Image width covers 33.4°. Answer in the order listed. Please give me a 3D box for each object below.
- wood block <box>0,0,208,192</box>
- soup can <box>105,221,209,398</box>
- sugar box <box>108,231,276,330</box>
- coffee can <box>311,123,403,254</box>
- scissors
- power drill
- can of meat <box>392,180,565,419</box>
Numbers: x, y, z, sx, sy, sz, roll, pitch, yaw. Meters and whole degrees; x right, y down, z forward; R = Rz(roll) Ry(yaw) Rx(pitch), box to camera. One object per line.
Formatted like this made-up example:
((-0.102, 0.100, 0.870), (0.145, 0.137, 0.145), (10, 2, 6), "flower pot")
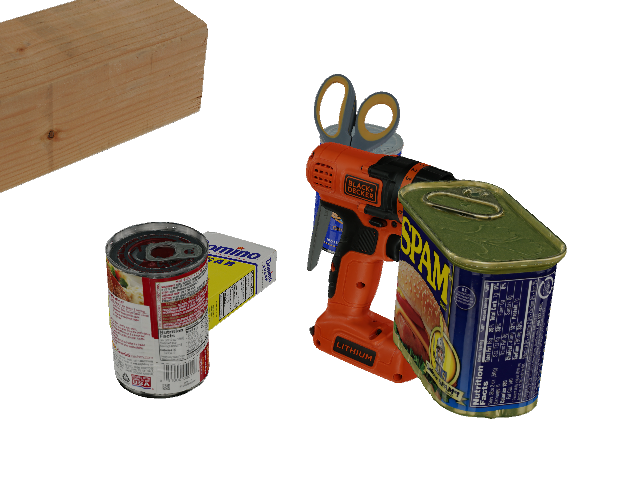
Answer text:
((-0.198, -0.127, 0.856), (0.090, 0.091, 0.205), (37, 46, 27), "wood block")
((-0.109, 0.048, 0.726), (0.068, 0.102, 0.068), (2, 30, -1), "soup can")
((-0.129, 0.047, 1.106), (0.093, 0.048, 0.176), (15, 31, 24), "sugar box")
((0.045, -0.064, 1.332), (0.103, 0.140, 0.103), (4, 28, -2), "coffee can")
((0.033, -0.069, 1.065), (0.096, 0.202, 0.016), (-1, -12, 2), "scissors")
((0.064, 0.021, 0.900), (0.185, 0.188, 0.057), (21, 25, 34), "power drill")
((0.073, 0.027, 0.523), (0.057, 0.084, 0.102), (-4, 24, -14), "can of meat")
